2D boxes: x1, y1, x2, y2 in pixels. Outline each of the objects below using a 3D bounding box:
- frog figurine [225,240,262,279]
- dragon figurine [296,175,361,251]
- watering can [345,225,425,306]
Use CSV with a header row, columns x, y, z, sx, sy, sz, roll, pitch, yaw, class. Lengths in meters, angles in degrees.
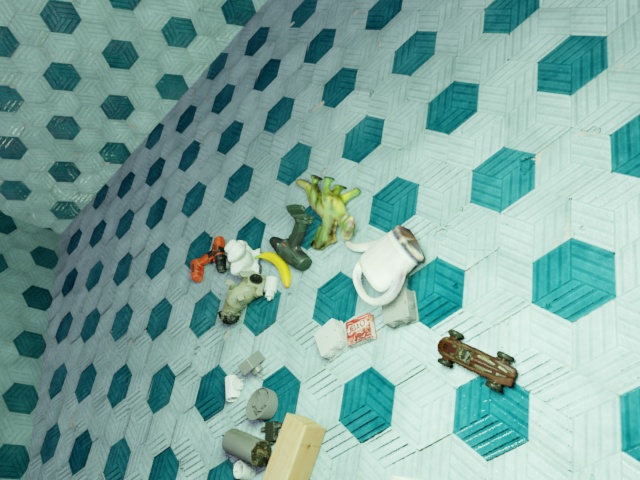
x,y,z,sx,sy,sz,roll,pitch,yaw,class
-0.299,0.067,1.906,0.122,0.158,0.139,-4,67,48,frog figurine
0.005,-0.088,1.743,0.411,0.121,0.243,11,85,57,dragon figurine
0.174,0.042,1.480,0.222,0.103,0.355,-41,30,14,watering can
